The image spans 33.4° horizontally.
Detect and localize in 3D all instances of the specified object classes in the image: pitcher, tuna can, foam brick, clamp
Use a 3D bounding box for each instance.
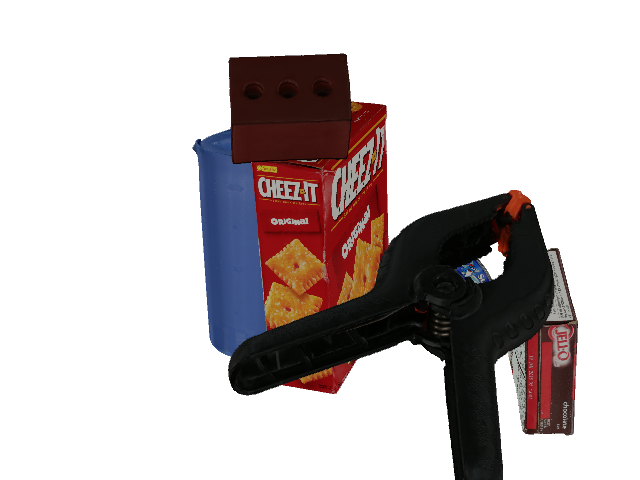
[{"bbox_3d":[-0.059,0.005,1.158,0.144,0.243,0.149,-4,20,-15],"label":"pitcher"},{"bbox_3d":[0.167,0.044,1.291,0.033,0.086,0.086,-39,14,-18],"label":"tuna can"},{"bbox_3d":[-0.021,-0.085,0.693,0.078,0.053,0.051,-3,-24,-2],"label":"foam brick"},{"bbox_3d":[0.058,0.039,0.460,0.120,0.039,0.171,36,54,23],"label":"clamp"}]

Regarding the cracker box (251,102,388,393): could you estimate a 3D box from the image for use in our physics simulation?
[{"bbox_3d":[0.009,0.002,0.948,0.072,0.214,0.164,8,28,20],"label":"cracker box"}]

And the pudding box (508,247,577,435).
[{"bbox_3d":[0.156,0.069,0.752,0.039,0.090,0.113,-1,26,4],"label":"pudding box"}]
